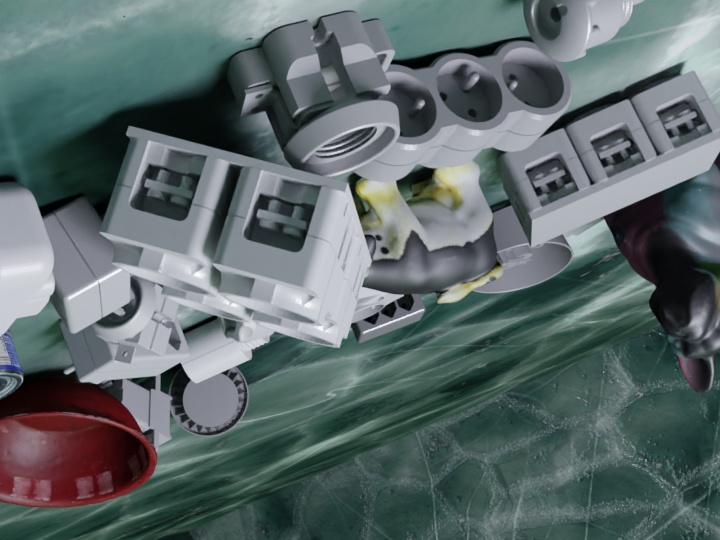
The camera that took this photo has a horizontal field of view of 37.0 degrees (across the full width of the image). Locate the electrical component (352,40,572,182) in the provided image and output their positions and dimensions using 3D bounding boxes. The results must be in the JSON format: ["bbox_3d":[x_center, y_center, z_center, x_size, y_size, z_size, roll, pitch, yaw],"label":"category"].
[{"bbox_3d":[0.046,-0.082,0.607,0.138,0.052,0.073,-16,164,-27],"label":"electrical component"}]

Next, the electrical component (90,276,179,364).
[{"bbox_3d":[-0.149,0.026,0.699,0.048,0.066,0.055,10,165,16],"label":"electrical component"}]

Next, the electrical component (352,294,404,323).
[{"bbox_3d":[-0.003,0.021,0.931,0.077,0.044,0.079,-24,167,4],"label":"electrical component"}]

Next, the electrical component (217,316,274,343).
[{"bbox_3d":[-0.078,0.032,0.856,0.062,0.043,0.043,-15,164,-36],"label":"electrical component"}]

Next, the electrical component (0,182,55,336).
[{"bbox_3d":[-0.192,-0.001,0.529,0.059,0.053,0.095,-11,162,-40],"label":"electrical component"}]

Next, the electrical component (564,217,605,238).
[{"bbox_3d":[0.190,-0.049,0.982,0.040,0.040,0.078,-8,160,-47],"label":"electrical component"}]

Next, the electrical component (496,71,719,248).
[{"bbox_3d":[0.183,-0.083,0.799,0.150,0.061,0.089,-24,166,3],"label":"electrical component"}]

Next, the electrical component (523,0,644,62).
[{"bbox_3d":[0.117,-0.135,0.541,0.062,0.048,0.048,-24,168,-25],"label":"electrical component"}]

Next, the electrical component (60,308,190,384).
[{"bbox_3d":[-0.182,0.058,0.779,0.076,0.047,0.083,-30,165,25],"label":"electrical component"}]

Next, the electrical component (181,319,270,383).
[{"bbox_3d":[-0.110,0.059,0.907,0.081,0.043,0.043,-24,166,6],"label":"electrical component"}]

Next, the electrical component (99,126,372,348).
[{"bbox_3d":[-0.058,-0.008,0.575,0.105,0.060,0.186,15,171,7],"label":"electrical component"}]

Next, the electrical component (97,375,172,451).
[{"bbox_3d":[-0.236,0.146,0.975,0.121,0.078,0.063,-30,135,25],"label":"electrical component"}]

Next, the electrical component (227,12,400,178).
[{"bbox_3d":[-0.016,-0.080,0.507,0.078,0.057,0.058,-18,165,-19],"label":"electrical component"}]

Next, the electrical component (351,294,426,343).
[{"bbox_3d":[0.020,0.038,1.023,0.066,0.047,0.076,-20,166,-10],"label":"electrical component"}]

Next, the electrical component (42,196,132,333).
[{"bbox_3d":[-0.139,-0.011,0.593,0.077,0.047,0.065,-31,170,-20],"label":"electrical component"}]

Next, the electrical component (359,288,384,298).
[{"bbox_3d":[0.000,0.000,0.851,0.066,0.047,0.077,-10,161,-42],"label":"electrical component"}]

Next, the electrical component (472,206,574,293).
[{"bbox_3d":[0.133,-0.018,0.957,0.099,0.064,0.099,-22,166,-6],"label":"electrical component"}]
